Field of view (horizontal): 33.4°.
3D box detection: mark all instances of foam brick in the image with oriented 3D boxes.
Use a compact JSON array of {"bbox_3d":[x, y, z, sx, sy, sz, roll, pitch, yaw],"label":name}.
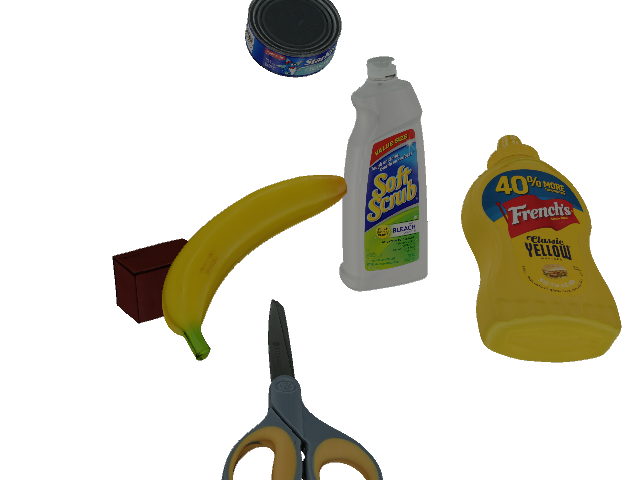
[{"bbox_3d":[-0.149,0.036,1.006,0.078,0.051,0.053,-15,25,-30],"label":"foam brick"}]

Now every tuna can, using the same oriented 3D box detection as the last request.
[{"bbox_3d":[-0.026,-0.191,0.974,0.086,0.086,0.034,0,-31,-12],"label":"tuna can"}]

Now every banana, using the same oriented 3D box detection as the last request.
[{"bbox_3d":[-0.057,0.007,0.775,0.070,0.197,0.037,31,-35,12],"label":"banana"}]

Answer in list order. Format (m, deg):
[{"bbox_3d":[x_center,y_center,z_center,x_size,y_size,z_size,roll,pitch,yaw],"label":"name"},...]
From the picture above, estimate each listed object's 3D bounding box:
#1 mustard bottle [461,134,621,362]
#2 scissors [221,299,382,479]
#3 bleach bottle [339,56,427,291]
[{"bbox_3d":[0.155,-0.004,0.790,0.096,0.191,0.058,3,-40,-9],"label":"mustard bottle"},{"bbox_3d":[-0.003,0.099,0.629,0.096,0.016,0.201,11,32,5],"label":"scissors"},{"bbox_3d":[0.065,-0.074,1.172,0.102,0.251,0.068,-10,22,-12],"label":"bleach bottle"}]
